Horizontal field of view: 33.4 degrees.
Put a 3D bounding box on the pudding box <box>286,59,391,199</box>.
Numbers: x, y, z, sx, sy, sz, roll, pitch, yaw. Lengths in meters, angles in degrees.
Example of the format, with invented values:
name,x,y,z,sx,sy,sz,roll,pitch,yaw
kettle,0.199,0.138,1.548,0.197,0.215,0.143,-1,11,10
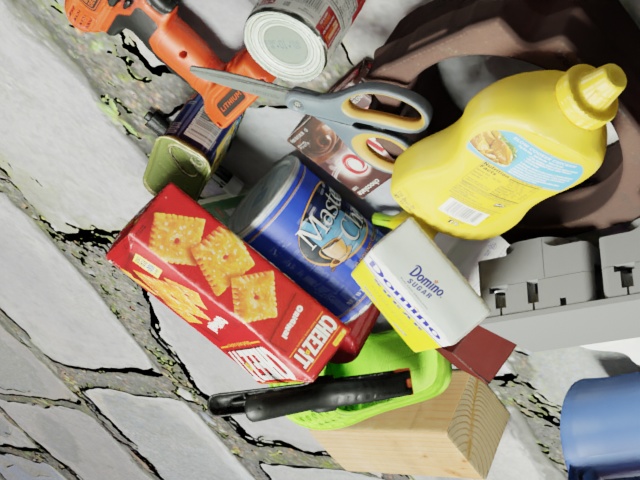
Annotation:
name,x,y,z,sx,sy,sz,roll,pitch,yaw
pudding box,0.038,-0.094,0.923,0.090,0.039,0.114,38,146,-13

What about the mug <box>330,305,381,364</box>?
name,x,y,z,sx,sy,sz,roll,pitch,yaw
mug,0.008,0.073,1.132,0.117,0.081,0.093,16,145,20

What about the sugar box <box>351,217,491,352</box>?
name,x,y,z,sx,sy,sz,roll,pitch,yaw
sugar box,0.074,0.041,0.845,0.093,0.048,0.176,50,175,5

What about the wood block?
name,x,y,z,sx,sy,sz,roll,pitch,yaw
wood block,0.101,0.213,1.244,0.207,0.090,0.090,-8,132,43

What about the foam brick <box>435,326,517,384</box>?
name,x,y,z,sx,sy,sz,roll,pitch,yaw
foam brick,0.149,0.101,1.063,0.053,0.051,0.078,40,174,-17

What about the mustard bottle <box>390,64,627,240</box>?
name,x,y,z,sx,sy,sz,roll,pitch,yaw
mustard bottle,0.134,-0.063,0.716,0.096,0.058,0.192,24,149,-18

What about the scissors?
name,x,y,z,sx,sy,sz,roll,pitch,yaw
scissors,-0.003,-0.093,0.823,0.202,0.016,0.096,8,142,30

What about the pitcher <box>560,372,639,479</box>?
name,x,y,z,sx,sy,sz,roll,pitch,yaw
pitcher,0.344,0.176,0.954,0.144,0.149,0.243,31,145,-35

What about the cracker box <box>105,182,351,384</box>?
name,x,y,z,sx,sy,sz,roll,pitch,yaw
cracker box,-0.095,0.050,1.014,0.213,0.072,0.164,41,162,-10

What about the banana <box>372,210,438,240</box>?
name,x,y,z,sx,sy,sz,roll,pitch,yaw
banana,0.140,0.027,1.017,0.197,0.037,0.070,41,164,-15

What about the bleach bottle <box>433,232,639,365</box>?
name,x,y,z,sx,sy,sz,roll,pitch,yaw
bleach bottle,0.221,0.051,0.943,0.250,0.068,0.103,27,129,-7

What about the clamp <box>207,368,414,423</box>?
name,x,y,z,sx,sy,sz,roll,pitch,yaw
clamp,-0.007,0.157,1.086,0.209,0.036,0.165,-5,176,-26

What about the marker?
name,x,y,z,sx,sy,sz,roll,pitch,yaw
marker,-0.128,-0.088,1.074,0.121,0.020,0.020,40,146,-16

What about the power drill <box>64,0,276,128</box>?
name,x,y,z,sx,sy,sz,roll,pitch,yaw
power drill,-0.117,-0.190,0.896,0.187,0.057,0.185,40,150,-11

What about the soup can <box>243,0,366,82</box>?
name,x,y,z,sx,sy,sz,roll,pitch,yaw
soup can,-0.006,-0.174,0.790,0.068,0.102,0.068,19,146,14

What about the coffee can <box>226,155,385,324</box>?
name,x,y,z,sx,sy,sz,roll,pitch,yaw
coffee can,-0.007,0.001,1.026,0.140,0.102,0.103,40,146,-17

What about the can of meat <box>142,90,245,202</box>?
name,x,y,z,sx,sy,sz,roll,pitch,yaw
can of meat,-0.117,-0.089,1.005,0.057,0.083,0.102,30,147,-2
